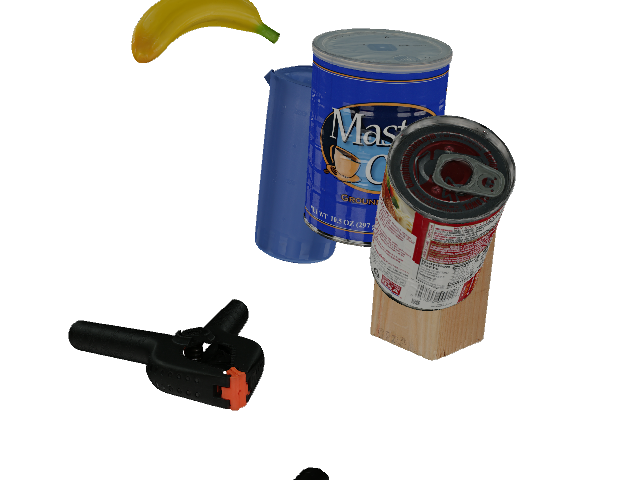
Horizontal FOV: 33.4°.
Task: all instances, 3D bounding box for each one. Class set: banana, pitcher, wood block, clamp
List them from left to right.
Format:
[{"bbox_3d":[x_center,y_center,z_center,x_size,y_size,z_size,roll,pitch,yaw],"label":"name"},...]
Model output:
[{"bbox_3d":[-0.119,-0.211,1.023,0.070,0.037,0.197,44,38,19],"label":"banana"},{"bbox_3d":[-0.098,0.090,0.885,0.164,0.036,0.210,-10,16,-31],"label":"clamp"},{"bbox_3d":[-0.007,-0.095,1.371,0.144,0.243,0.149,4,21,-16],"label":"pitcher"},{"bbox_3d":[0.119,0.005,1.097,0.090,0.206,0.090,21,25,41],"label":"wood block"}]

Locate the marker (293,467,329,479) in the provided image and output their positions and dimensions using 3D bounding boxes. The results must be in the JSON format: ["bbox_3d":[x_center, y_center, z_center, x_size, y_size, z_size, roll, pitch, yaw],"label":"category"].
[{"bbox_3d":[-0.030,0.135,0.479,0.020,0.020,0.120,0,17,33],"label":"marker"}]

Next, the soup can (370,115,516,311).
[{"bbox_3d":[0.065,-0.012,0.598,0.068,0.068,0.102,0,-32,-4],"label":"soup can"}]

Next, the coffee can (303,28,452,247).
[{"bbox_3d":[0.041,-0.079,0.806,0.103,0.140,0.103,3,24,-1],"label":"coffee can"}]
